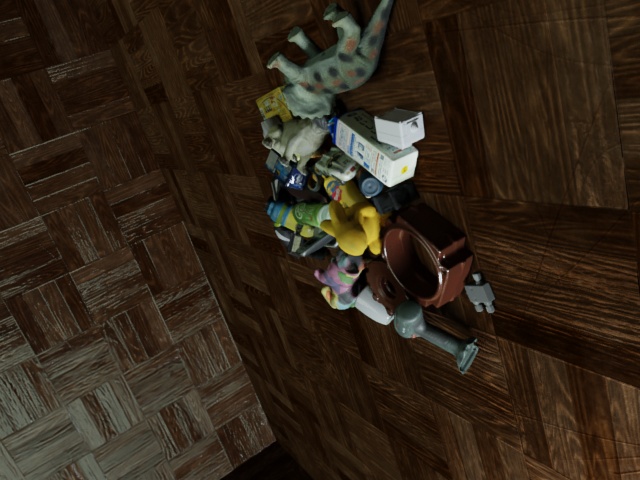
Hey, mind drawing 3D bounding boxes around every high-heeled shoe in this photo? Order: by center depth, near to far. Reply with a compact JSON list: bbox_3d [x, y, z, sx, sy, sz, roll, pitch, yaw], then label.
[{"bbox_3d":[-0.102,-0.089,1.703,0.145,0.086,0.248,163,90,-72],"label":"high-heeled shoe"}]

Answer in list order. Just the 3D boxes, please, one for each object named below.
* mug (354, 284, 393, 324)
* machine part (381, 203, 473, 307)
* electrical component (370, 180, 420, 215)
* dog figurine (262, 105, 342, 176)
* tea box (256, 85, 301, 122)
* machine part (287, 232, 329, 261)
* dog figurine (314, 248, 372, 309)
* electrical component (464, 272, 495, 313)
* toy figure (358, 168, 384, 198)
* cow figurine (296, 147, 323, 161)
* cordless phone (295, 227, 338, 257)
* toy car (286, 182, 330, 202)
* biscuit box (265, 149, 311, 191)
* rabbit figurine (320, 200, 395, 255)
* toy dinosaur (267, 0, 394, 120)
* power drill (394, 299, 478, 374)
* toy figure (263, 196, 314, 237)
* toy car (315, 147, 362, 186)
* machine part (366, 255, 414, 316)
[{"bbox_3d":[0.159,0.192,1.507,0.107,0.081,0.109,38,145,25],"label":"mug"},{"bbox_3d":[0.230,0.036,1.201,0.201,0.087,0.201,45,149,33],"label":"machine part"},{"bbox_3d":[0.159,-0.092,1.219,0.119,0.075,0.047,-19,98,61],"label":"electrical component"},{"bbox_3d":[-0.040,-0.283,1.336,0.172,0.121,0.190,46,108,25],"label":"dog figurine"},{"bbox_3d":[-0.099,-0.361,1.451,0.170,0.068,0.098,6,122,61],"label":"tea box"},{"bbox_3d":[-0.040,0.027,1.665,0.039,0.139,0.084,-23,56,53],"label":"machine part"},{"bbox_3d":[0.085,0.108,1.535,0.219,0.108,0.191,-16,100,62],"label":"dog figurine"},{"bbox_3d":[0.338,0.111,1.144,0.063,0.021,0.094,-7,110,64],"label":"electrical component"},{"bbox_3d":[0.115,-0.136,1.238,0.058,0.064,0.154,35,-164,-6],"label":"toy figure"},{"bbox_3d":[-0.049,-0.268,1.458,0.168,0.068,0.098,16,118,55],"label":"cow figurine"},{"bbox_3d":[-0.004,-0.005,1.493,0.147,0.184,0.088,11,129,59],"label":"cordless phone"},{"bbox_3d":[-0.035,-0.142,1.571,0.202,0.053,0.089,22,149,53],"label":"toy car"},{"bbox_3d":[-0.094,-0.203,1.543,0.203,0.063,0.059,47,118,56],"label":"biscuit box"},{"bbox_3d":[0.085,-0.030,1.252,0.162,0.173,0.121,31,124,4],"label":"rabbit figurine"},{"bbox_3d":[0.038,-0.369,1.115,0.405,0.131,0.192,-7,144,44],"label":"toy dinosaur"},{"bbox_3d":[0.268,0.226,1.272,0.208,0.086,0.231,35,167,29],"label":"power drill"},{"bbox_3d":[-0.087,-0.068,1.634,0.180,0.089,0.082,24,140,1],"label":"toy figure"},{"bbox_3d":[0.043,-0.184,1.306,0.056,0.073,0.202,46,177,-25],"label":"toy car"},{"bbox_3d":[0.191,0.117,1.396,0.180,0.056,0.179,43,148,36],"label":"machine part"}]
